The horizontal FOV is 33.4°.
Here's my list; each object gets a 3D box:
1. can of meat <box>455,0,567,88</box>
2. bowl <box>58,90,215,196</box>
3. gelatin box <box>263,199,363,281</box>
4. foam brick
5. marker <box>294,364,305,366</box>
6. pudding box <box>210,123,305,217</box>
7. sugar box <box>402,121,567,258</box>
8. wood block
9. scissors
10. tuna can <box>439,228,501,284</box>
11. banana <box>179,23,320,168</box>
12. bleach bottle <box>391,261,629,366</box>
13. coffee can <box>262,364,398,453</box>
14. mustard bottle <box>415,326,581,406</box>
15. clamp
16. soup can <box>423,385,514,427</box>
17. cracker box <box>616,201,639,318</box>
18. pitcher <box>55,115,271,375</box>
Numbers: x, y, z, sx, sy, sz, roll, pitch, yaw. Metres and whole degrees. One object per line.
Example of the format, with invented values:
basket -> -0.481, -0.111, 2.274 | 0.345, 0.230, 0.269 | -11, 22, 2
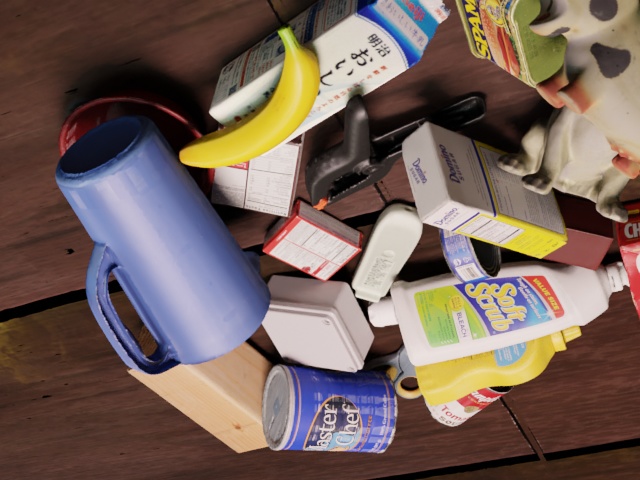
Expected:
can of meat -> 0.167, -0.189, 0.912 | 0.057, 0.084, 0.102 | -34, 132, -9
bowl -> -0.183, -0.100, 1.100 | 0.162, 0.055, 0.162 | 5, 137, 5
gelatin box -> -0.008, 0.002, 1.195 | 0.089, 0.030, 0.073 | 26, 134, -21
foam brick -> 0.261, -0.010, 1.119 | 0.078, 0.051, 0.053 | 13, 136, -4
marker -> -0.017, 0.179, 1.392 | 0.020, 0.020, 0.121 | -6, 135, 16
pudding box -> -0.066, -0.079, 1.115 | 0.090, 0.039, 0.114 | 10, 139, -2
sugar box -> 0.160, -0.045, 1.029 | 0.175, 0.093, 0.048 | 14, 141, -36
wood block -> -0.132, 0.175, 1.351 | 0.091, 0.090, 0.206 | -20, 129, 36
scissors -> 0.125, 0.146, 1.334 | 0.096, 0.016, 0.202 | 28, 134, -21
tuna can -> 0.158, 0.002, 1.125 | 0.034, 0.086, 0.086 | -17, 131, 28
banana -> -0.055, -0.115, 0.967 | 0.069, 0.037, 0.198 | 40, 130, -7
bleach bottle -> 0.212, 0.063, 1.184 | 0.251, 0.102, 0.068 | -17, 172, 12
coffee can -> 0.011, 0.208, 1.307 | 0.140, 0.103, 0.103 | 6, 139, -20
mustard bottle -> 0.206, 0.125, 1.236 | 0.192, 0.096, 0.058 | -17, 134, 14
clamp -> 0.057, -0.088, 1.060 | 0.164, 0.036, 0.210 | -7, 160, -30
soup can -> 0.183, 0.181, 1.323 | 0.068, 0.068, 0.102 | 27, 135, -18
cracker box -> 0.417, 0.044, 1.132 | 0.164, 0.072, 0.213 | -12, 133, 20
pitcher -> -0.163, 0.007, 1.058 | 0.145, 0.149, 0.242 | -22, 124, 11
